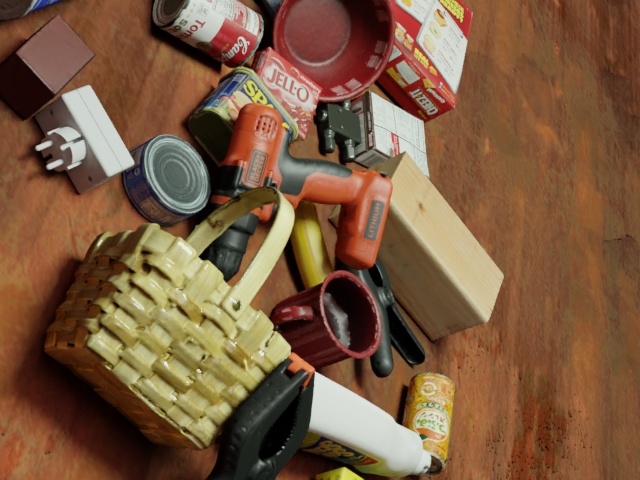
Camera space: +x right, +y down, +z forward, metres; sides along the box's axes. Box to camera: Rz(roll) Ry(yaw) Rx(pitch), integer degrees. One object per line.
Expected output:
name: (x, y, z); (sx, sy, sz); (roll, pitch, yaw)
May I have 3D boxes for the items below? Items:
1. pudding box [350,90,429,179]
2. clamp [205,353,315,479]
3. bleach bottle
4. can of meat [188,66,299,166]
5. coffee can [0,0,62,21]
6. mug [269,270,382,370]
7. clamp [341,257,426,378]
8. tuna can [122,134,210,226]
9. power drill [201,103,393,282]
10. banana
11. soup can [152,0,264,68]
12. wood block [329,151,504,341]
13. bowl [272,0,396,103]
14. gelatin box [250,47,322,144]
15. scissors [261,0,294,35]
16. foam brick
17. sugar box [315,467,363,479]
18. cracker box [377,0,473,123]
pudding box: (0.089, -0.127, 1.356); (0.113, 0.039, 0.090); (24, 52, -42)
clamp: (-0.056, 0.194, 0.904); (0.036, 0.210, 0.164); (33, 5, 32)
bleach bottle: (0.024, 0.186, 1.052); (0.250, 0.103, 0.068); (29, 58, -36)
can of meat: (-0.083, -0.119, 1.135); (0.102, 0.058, 0.083); (50, 43, -17)
coffee can: (-0.253, -0.269, 0.978); (0.103, 0.103, 0.140); (58, 38, -8)
mug: (-0.004, 0.086, 1.091); (0.117, 0.082, 0.093); (9, 63, -47)
clamp: (0.070, 0.076, 1.221); (0.120, 0.039, 0.171); (20, 51, -65)
tuna can: (-0.148, -0.059, 1.042); (0.086, 0.034, 0.086); (26, 52, -39)
power drill: (-0.024, -0.028, 1.090); (0.187, 0.057, 0.184); (18, 84, -31)
banana: (-0.010, 0.004, 1.172); (0.069, 0.037, 0.198); (20, 53, -79)
soup can: (-0.120, -0.237, 1.146); (0.102, 0.069, 0.068); (25, 53, -40)
wood block: (0.118, 0.009, 1.272); (0.206, 0.090, 0.090); (50, 41, -19)
bowl: (0.008, -0.248, 1.273); (0.162, 0.162, 0.055); (37, 1, -31)
gelatin box: (-0.045, -0.164, 1.211); (0.089, 0.030, 0.073); (35, 61, -34)
scissors: (-0.077, -0.287, 1.264); (0.201, 0.016, 0.096); (-9, 92, -39)
foam brick: (-0.250, -0.156, 0.960); (0.051, 0.053, 0.078); (49, 41, -19)
sugar box: (0.025, 0.320, 1.026); (0.093, 0.048, 0.176); (38, 44, -31)
cracker box: (0.124, -0.288, 1.460); (0.164, 0.072, 0.213); (42, 42, -28)
